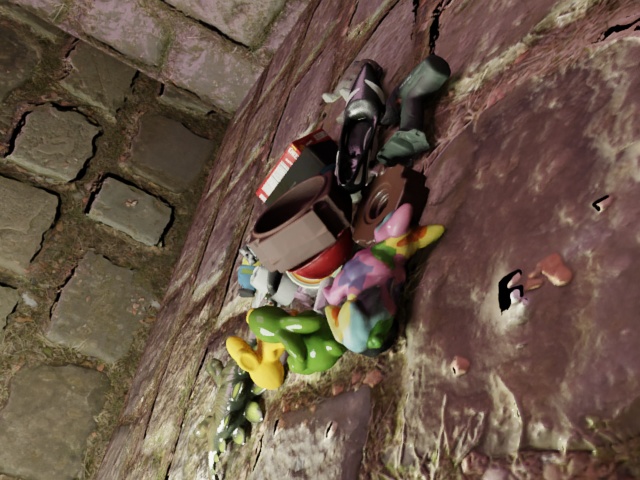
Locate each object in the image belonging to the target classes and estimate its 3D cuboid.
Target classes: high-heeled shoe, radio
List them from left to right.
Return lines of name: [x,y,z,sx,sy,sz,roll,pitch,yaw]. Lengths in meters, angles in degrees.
radio: [-0.035,-0.154,1.384,0.131,0.073,0.229,-31,-11,-49]
high-heeled shoe: [0.068,-0.215,1.034,0.145,0.086,0.248,-29,-59,-65]

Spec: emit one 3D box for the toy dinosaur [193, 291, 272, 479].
toy dinosaur: [-0.184,0.329,1.234,0.199,0.105,0.471,-14,62,55]

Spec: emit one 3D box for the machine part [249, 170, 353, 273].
machine part: [-0.038,-0.041,1.072,0.201,0.087,0.201,-29,22,19]

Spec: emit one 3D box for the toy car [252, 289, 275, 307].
toy car: [-0.145,0.125,1.429,0.073,0.056,0.202,-53,23,27]

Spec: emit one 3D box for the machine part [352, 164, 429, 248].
machine part: [0.124,-0.059,0.996,0.179,0.056,0.179,-49,27,35]

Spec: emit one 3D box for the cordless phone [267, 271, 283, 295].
cordless phone: [-0.080,0.054,1.255,0.146,0.089,0.184,72,-154,-60]

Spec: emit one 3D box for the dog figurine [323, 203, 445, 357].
dog figurine: [0.106,0.052,0.845,0.219,0.108,0.192,-53,22,21]

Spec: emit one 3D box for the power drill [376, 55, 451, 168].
power drill: [0.172,-0.239,1.071,0.232,0.086,0.207,-46,20,55]

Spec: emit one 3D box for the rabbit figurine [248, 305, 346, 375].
rabbit figurine: [-0.049,0.177,0.974,0.159,0.170,0.121,-4,63,68]

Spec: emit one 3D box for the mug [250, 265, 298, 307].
mug: [-0.119,0.114,1.309,0.109,0.107,0.081,-63,19,-2]

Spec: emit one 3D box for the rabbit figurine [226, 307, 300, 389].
rabbit figurine: [-0.106,0.231,1.120,0.122,0.162,0.173,25,107,58]

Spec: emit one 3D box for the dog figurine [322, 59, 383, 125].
dog figurine: [0.123,-0.388,1.344,0.173,0.121,0.190,19,63,37]

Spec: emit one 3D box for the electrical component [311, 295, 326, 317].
electrical component: [0.010,0.127,1.103,0.094,0.021,0.063,-55,23,21]

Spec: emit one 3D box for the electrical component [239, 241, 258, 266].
electrical component: [-0.157,0.014,1.455,0.115,0.058,0.134,-40,0,1]

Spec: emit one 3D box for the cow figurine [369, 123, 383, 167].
cow figurine: [0.106,-0.242,1.224,0.068,0.098,0.167,2,58,23]

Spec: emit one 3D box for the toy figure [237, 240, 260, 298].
toy figure: [-0.189,0.078,1.559,0.082,0.089,0.180,145,137,-61]
